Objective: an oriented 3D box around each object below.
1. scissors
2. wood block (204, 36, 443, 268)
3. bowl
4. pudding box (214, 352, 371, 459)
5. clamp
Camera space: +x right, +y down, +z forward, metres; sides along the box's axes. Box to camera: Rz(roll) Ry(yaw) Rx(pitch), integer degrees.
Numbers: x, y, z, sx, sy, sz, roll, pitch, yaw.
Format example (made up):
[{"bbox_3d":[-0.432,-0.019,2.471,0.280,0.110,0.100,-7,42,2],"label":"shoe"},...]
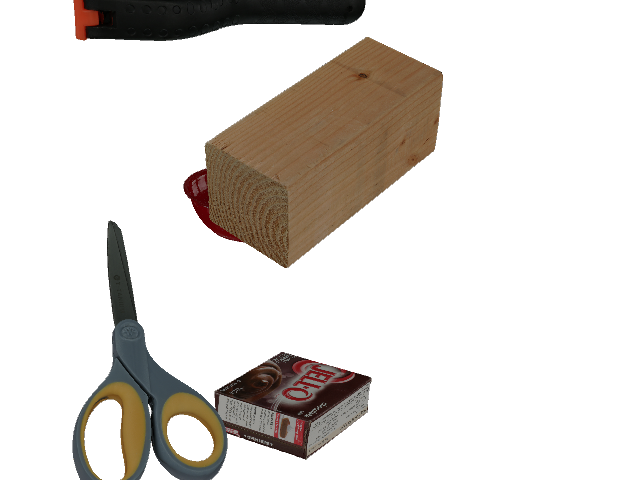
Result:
[{"bbox_3d":[-0.098,0.069,0.647,0.096,0.201,0.016,13,-45,-11],"label":"scissors"},{"bbox_3d":[0.007,-0.080,0.913,0.091,0.090,0.205,31,51,27],"label":"wood block"},{"bbox_3d":[-0.089,-0.041,1.316,0.162,0.055,0.162,4,25,-2],"label":"bowl"},{"bbox_3d":[-0.022,0.134,0.885,0.090,0.039,0.113,12,19,26],"label":"pudding box"},{"bbox_3d":[-0.072,-0.151,0.654,0.171,0.039,0.120,-8,22,-24],"label":"clamp"}]
